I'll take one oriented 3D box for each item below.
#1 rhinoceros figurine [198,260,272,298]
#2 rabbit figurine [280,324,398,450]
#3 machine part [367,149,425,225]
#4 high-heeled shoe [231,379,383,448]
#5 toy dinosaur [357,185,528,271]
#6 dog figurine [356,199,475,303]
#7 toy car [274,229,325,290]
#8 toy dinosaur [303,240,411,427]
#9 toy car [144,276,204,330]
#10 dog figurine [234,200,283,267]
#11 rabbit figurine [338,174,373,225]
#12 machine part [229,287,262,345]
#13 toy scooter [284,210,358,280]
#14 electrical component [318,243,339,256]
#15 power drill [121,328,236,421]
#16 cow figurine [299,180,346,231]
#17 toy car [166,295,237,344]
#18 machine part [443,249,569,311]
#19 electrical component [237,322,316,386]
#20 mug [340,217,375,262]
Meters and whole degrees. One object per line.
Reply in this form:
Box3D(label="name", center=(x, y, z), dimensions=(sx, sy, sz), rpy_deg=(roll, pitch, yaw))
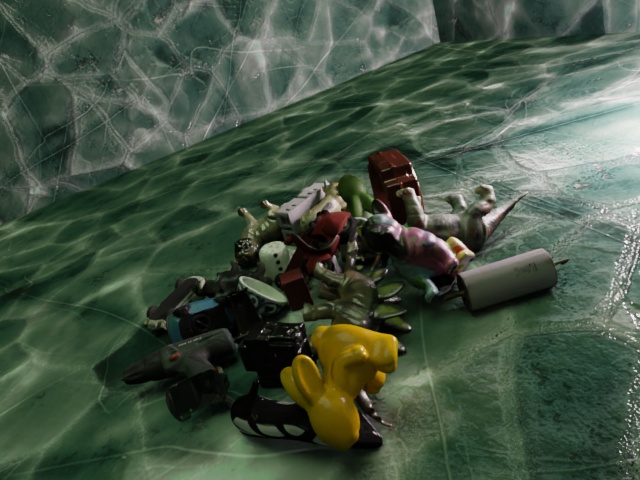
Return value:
Box3D(label="rhinoceros figurine", center=(-0.210, 0.112, 1.330), dimensions=(0.190, 0.073, 0.112), rpy_deg=(-4, 40, 21))
Box3D(label="rabbit figurine", center=(0.028, 0.212, 0.786), dimensions=(0.122, 0.162, 0.173), rpy_deg=(128, 161, -54))
Box3D(label="machine part", center=(0.193, -0.115, 1.356), dimensions=(0.087, 0.201, 0.201), rpy_deg=(-16, 25, -3))
Box3D(label="high-heeled shoe", center=(-0.031, 0.306, 0.861), dimensions=(0.249, 0.145, 0.086), rpy_deg=(23, 38, 13))
Box3D(label="toy dinosaur", center=(0.281, -0.018, 1.195), dimensions=(0.405, 0.192, 0.131), rpy_deg=(-3, -7, 0))
Box3D(label="dog figurine", center=(0.181, 0.009, 1.075), dimensions=(0.219, 0.108, 0.191), rpy_deg=(41, 29, 21))
Box3D(label="toy car", center=(-0.040, 0.045, 1.319), dimensions=(0.089, 0.053, 0.202), rpy_deg=(-15, 38, 44))
Box3D(label="toy dinosaur", center=(0.069, 0.152, 1.026), dimensions=(0.199, 0.104, 0.472), rpy_deg=(-7, 38, 13))
Box3D(label="toy car", center=(-0.356, 0.158, 1.345), dimensions=(0.074, 0.056, 0.202), rpy_deg=(3, 34, 26))
Box3D(label="dog figurine", center=(-0.154, -0.006, 1.510), dimensions=(0.172, 0.121, 0.191), rpy_deg=(-19, 40, 6))
Box3D(label="rabbit figurine", center=(0.090, -0.082, 1.392), dimensions=(0.121, 0.170, 0.159), rpy_deg=(-23, 25, -8))
Box3D(label="machine part", center=(-0.153, 0.169, 1.123), dimensions=(0.084, 0.139, 0.039), rpy_deg=(-21, -16, 4))
Box3D(label="toy scooter", center=(-0.003, -0.004, 1.240), dimensions=(0.135, 0.075, 0.184), rpy_deg=(25, 66, 15))
Box3D(label="electrical component", center=(0.022, 0.012, 1.394), dimensions=(0.078, 0.045, 0.102), rpy_deg=(-29, 27, -17))
Box3D(label="power drill", center=(-0.264, 0.258, 1.027), dimensions=(0.232, 0.085, 0.207), rpy_deg=(-22, 14, -15))
Box3D(label="cow figurine", center=(0.018, -0.082, 1.492), dimensions=(0.086, 0.127, 0.195), rpy_deg=(13, 42, 42))
Box3D(label="toy car", center=(-0.264, 0.181, 1.188), dimensions=(0.162, 0.109, 0.103), rpy_deg=(-22, 7, -28))
Box3D(label="machine part", center=(0.352, 0.075, 1.017), dimensions=(0.243, 0.079, 0.079), rpy_deg=(-17, 26, 3))
Box3D(label="electrical component", center=(-0.082, 0.211, 0.990), dimensions=(0.134, 0.114, 0.058), rpy_deg=(-6, 24, 25))
Box3D(label="mug", center=(0.105, -0.001, 1.308), dimensions=(0.107, 0.109, 0.081), rpy_deg=(-2, 8, 10))
